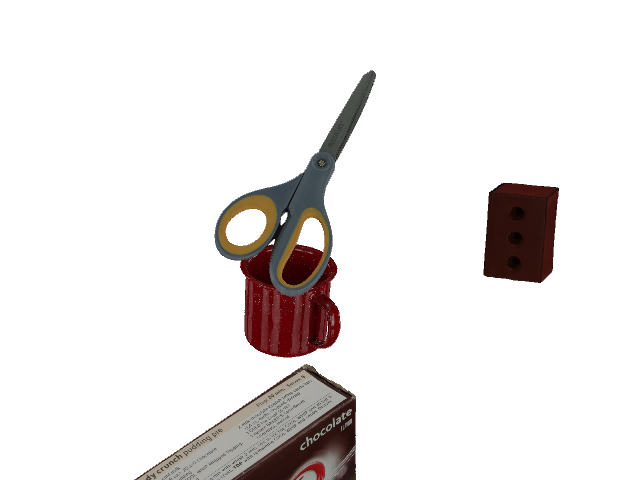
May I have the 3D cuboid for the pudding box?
[{"bbox_3d":[-0.033,0.123,0.492,0.039,0.090,0.113,30,47,34],"label":"pudding box"}]

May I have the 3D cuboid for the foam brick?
[{"bbox_3d":[0.176,-0.007,0.933,0.053,0.078,0.051,7,16,22],"label":"foam brick"}]

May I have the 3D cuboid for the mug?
[{"bbox_3d":[-0.024,0.064,1.031,0.117,0.081,0.093,27,35,38],"label":"mug"}]

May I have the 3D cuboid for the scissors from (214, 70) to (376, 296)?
[{"bbox_3d":[-0.020,-0.053,0.807,0.096,0.201,0.016,9,-26,3],"label":"scissors"}]
